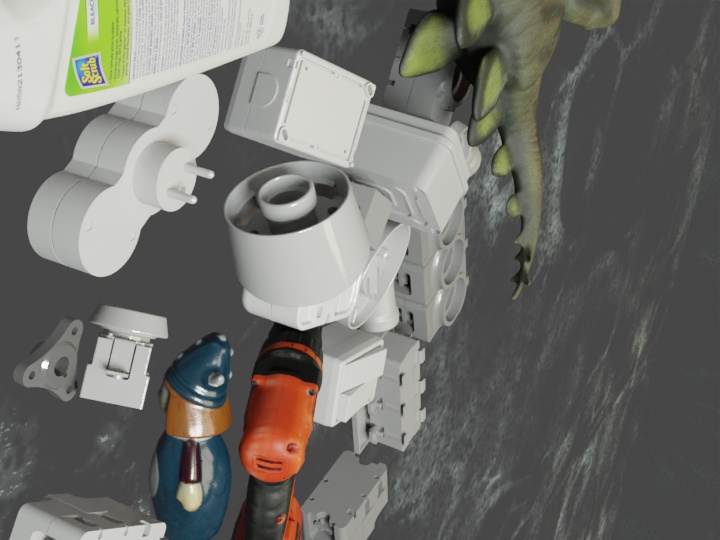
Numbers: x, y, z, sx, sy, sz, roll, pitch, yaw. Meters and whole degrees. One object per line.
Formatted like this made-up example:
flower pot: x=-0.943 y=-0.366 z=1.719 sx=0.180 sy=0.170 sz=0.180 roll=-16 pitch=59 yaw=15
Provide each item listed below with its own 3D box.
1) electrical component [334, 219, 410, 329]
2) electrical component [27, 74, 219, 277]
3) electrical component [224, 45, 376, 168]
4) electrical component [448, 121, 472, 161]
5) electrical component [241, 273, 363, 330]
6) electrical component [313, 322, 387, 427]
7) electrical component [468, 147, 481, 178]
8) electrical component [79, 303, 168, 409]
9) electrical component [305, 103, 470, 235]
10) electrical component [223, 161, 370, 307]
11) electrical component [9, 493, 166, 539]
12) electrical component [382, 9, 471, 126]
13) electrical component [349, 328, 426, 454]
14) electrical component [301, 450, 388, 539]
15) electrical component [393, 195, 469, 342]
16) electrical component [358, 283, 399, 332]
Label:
electrical component: x=0.000 y=0.000 z=0.907 sx=0.099 sy=0.064 sz=0.099 roll=-44 pitch=143 yaw=-47
electrical component: x=-0.118 y=-0.055 z=0.607 sx=0.138 sy=0.074 sz=0.052 roll=-60 pitch=153 yaw=-26
electrical component: x=-0.039 y=-0.110 z=0.734 sx=0.096 sy=0.061 sz=0.061 roll=14 pitch=93 yaw=-51
electrical component: x=0.070 y=-0.117 z=0.992 sx=0.066 sy=0.055 sz=0.048 roll=-23 pitch=126 yaw=-60
electrical component: x=-0.046 y=0.008 z=0.820 sx=0.095 sy=0.059 sz=0.053 roll=-13 pitch=117 yaw=-63
electrical component: x=-0.018 y=0.088 z=0.932 sx=0.096 sy=0.061 sz=0.061 roll=-23 pitch=126 yaw=-60
electrical component: x=0.094 y=-0.116 z=1.064 sx=0.046 sy=0.040 sz=0.040 roll=33 pitch=75 yaw=-59
electrical component: x=-0.143 y=0.051 z=0.648 sx=0.066 sy=0.048 sz=0.055 roll=172 pitch=-69 yaw=-78
electrical component: x=0.023 y=-0.083 z=0.843 sx=0.057 sy=0.113 sz=0.078 roll=-61 pitch=154 yaw=-18
electrical component: x=-0.045 y=-0.029 z=0.751 sx=0.099 sy=0.099 sz=0.064 roll=-52 pitch=142 yaw=-39
electrical component: x=-0.172 y=0.171 z=0.661 sx=0.089 sy=0.056 sz=0.050 roll=21 pitch=86 yaw=-66
electrical component: x=0.065 y=-0.175 z=0.941 sx=0.050 sy=0.056 sz=0.089 roll=12 pitch=94 yaw=-66
electrical component: x=0.025 y=0.114 z=1.037 sx=0.078 sy=0.063 sz=0.121 roll=-49 pitch=147 yaw=-42
electrical component: x=-0.014 y=0.231 z=1.047 sx=0.089 sy=0.050 sz=0.055 roll=-48 pitch=145 yaw=-44
electrical component: x=0.062 y=-0.016 z=1.033 sx=0.089 sy=0.062 sz=0.150 roll=-52 pitch=149 yaw=-38
electrical component: x=0.015 y=0.028 z=0.990 sx=0.040 sy=0.040 sz=0.046 roll=-43 pitch=136 yaw=-49
